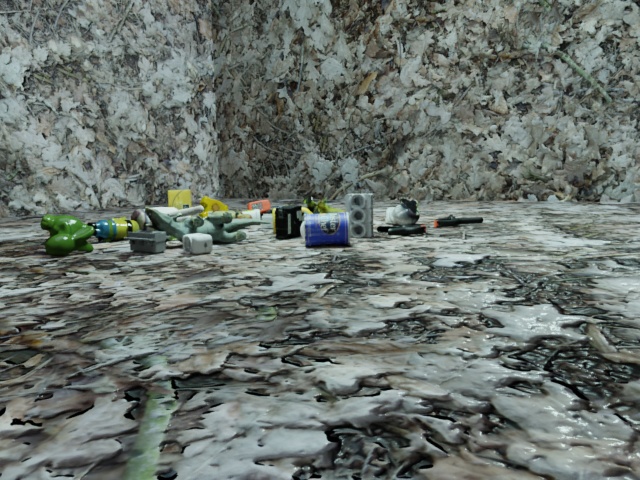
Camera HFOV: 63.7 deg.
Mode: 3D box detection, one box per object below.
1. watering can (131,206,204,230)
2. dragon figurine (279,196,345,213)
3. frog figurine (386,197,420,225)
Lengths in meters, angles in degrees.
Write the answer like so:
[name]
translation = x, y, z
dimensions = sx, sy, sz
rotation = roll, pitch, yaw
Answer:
[watering can]
translation = -0.604, -0.084, 2.002
dimensions = 0.225, 0.104, 0.344
rotation = -6, -7, -36
[dragon figurine]
translation = 0.007, -0.120, 2.390
dimensions = 0.241, 0.123, 0.411
rotation = 15, -5, -44
[frog figurine]
translation = 0.330, -0.097, 2.134
dimensions = 0.139, 0.124, 0.156
rotation = -22, -16, -48
